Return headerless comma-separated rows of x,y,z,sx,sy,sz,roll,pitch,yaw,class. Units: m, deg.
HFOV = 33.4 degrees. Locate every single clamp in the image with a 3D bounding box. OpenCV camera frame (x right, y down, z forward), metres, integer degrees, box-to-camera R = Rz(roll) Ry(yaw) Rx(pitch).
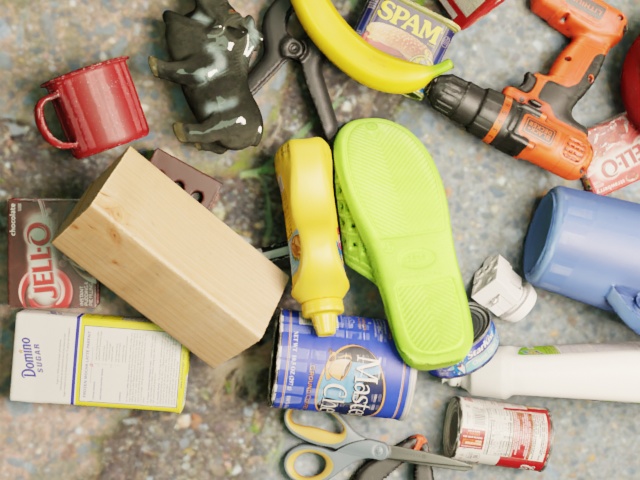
0.071,0.309,1.131,0.164,0.036,0.210,32,87,2,clamp
-0.018,-0.187,1.106,0.120,0.039,0.171,21,94,-5,clamp

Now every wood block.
-0.144,0.021,1.044,0.206,0.090,0.090,40,45,-16,wood block

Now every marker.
-0.042,0.012,1.122,0.121,0.020,0.020,-15,93,-4,marker

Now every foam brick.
-0.145,-0.054,1.094,0.078,0.051,0.053,28,89,-5,foam brick

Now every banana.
0.034,-0.201,1.057,0.198,0.037,0.070,35,99,3,banana

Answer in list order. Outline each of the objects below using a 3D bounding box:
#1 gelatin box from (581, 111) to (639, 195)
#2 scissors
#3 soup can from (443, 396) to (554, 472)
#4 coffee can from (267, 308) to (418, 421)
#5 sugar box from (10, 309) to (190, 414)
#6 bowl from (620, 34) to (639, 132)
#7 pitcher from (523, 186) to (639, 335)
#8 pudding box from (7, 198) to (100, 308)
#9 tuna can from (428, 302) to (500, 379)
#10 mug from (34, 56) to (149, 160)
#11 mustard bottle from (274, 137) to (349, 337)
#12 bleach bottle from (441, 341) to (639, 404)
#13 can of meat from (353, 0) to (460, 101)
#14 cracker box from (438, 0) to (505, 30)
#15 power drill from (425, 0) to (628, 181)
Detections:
0.318,-0.094,1.144,0.089,0.030,0.073,-23,94,-3,gelatin box
0.048,0.235,1.115,0.202,0.016,0.096,24,92,10,scissors
0.187,0.204,1.125,0.102,0.068,0.068,8,91,-5,soup can
0.021,0.127,1.090,0.140,0.103,0.103,6,92,-5,coffee can
-0.224,0.124,1.098,0.176,0.048,0.093,6,92,-2,sugar box
0.364,-0.155,1.112,0.161,0.055,0.162,12,69,-35,bowl
0.339,0.033,1.097,0.243,0.149,0.145,16,91,-2,pitcher
-0.271,0.014,1.091,0.090,0.039,0.113,0,92,-4,pudding box
0.141,0.103,1.101,0.086,0.086,0.033,-29,117,-4,tuna can
-0.229,-0.127,1.058,0.117,0.093,0.081,-27,102,-43,mug
-0.006,0.001,1.060,0.058,0.096,0.191,-5,74,-8,mustard bottle
0.253,0.138,1.123,0.251,0.102,0.068,0,89,3,bleach bottle
0.080,-0.203,1.106,0.102,0.057,0.084,26,92,-6,can of meat
0.208,-0.302,1.023,0.164,0.214,0.072,-39,92,-12,cracker box
0.221,-0.176,1.103,0.184,0.057,0.187,27,79,-5,power drill
